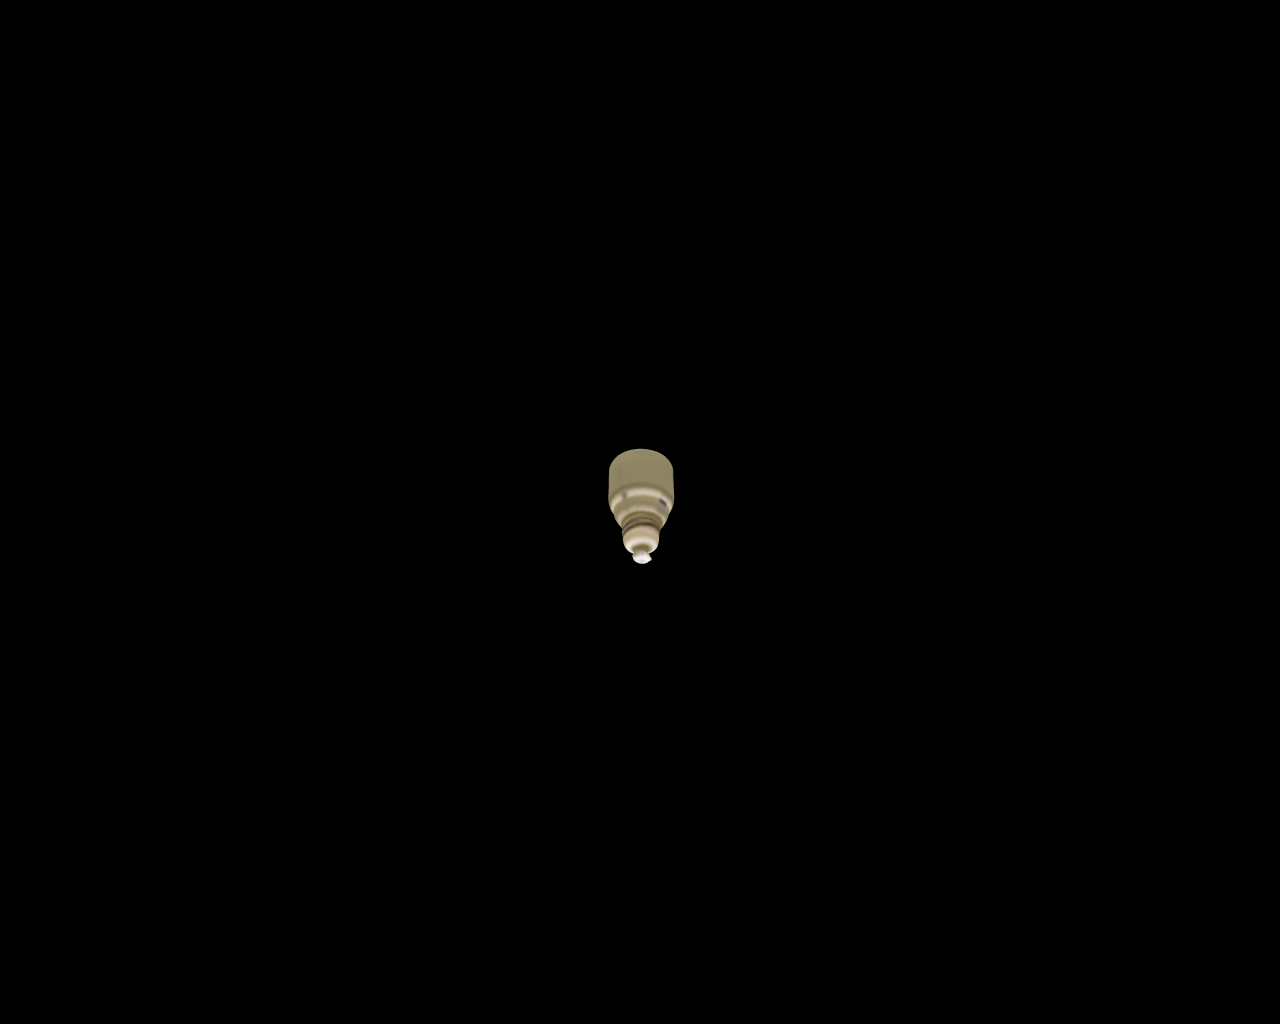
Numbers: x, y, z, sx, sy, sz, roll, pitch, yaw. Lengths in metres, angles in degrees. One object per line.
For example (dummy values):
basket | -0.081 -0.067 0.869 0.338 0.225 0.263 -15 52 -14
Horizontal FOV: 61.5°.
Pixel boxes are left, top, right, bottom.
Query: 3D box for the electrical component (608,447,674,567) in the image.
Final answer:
electrical component | 0.001 -0.003 0.650 0.040 0.078 0.040 0 -36 0
